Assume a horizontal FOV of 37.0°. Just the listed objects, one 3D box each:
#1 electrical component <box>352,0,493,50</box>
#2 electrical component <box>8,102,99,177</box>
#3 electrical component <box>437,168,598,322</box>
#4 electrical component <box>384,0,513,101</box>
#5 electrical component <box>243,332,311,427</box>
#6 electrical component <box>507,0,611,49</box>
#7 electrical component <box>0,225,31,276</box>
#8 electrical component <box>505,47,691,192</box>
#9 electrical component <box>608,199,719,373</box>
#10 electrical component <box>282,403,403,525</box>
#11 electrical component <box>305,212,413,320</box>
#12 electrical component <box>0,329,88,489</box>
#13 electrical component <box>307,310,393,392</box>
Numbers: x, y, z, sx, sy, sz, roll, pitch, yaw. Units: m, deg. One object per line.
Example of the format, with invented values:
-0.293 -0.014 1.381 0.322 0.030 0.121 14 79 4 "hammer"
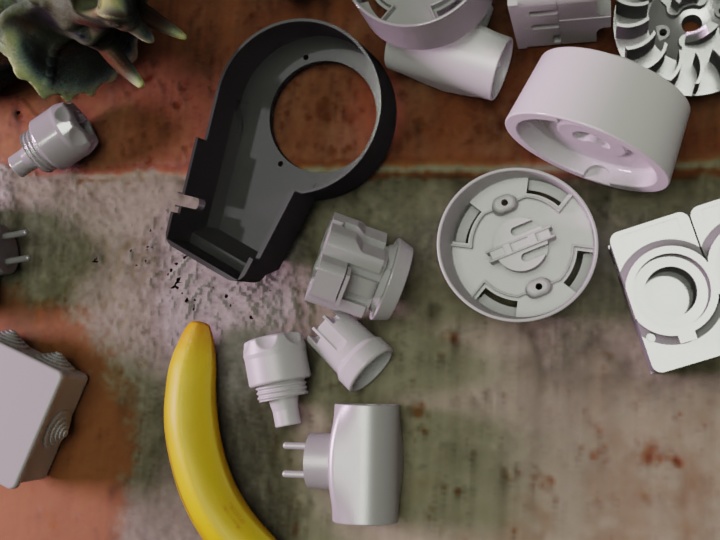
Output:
0.038 -0.193 0.683 0.099 0.064 0.099 -5 68 14 "electrical component"
-0.227 -0.091 0.785 0.062 0.043 0.043 -32 78 9 "electrical component"
0.103 -0.015 0.693 0.099 0.064 0.099 -1 84 13 "electrical component"
0.066 -0.163 0.726 0.077 0.044 0.079 20 89 14 "electrical component"
-0.054 0.075 0.730 0.043 0.043 0.062 -12 83 11 "electrical component"
0.128 -0.231 0.696 0.062 0.089 0.150 -2 84 12 "electrical component"
-0.278 -0.012 0.788 0.079 0.043 0.077 -10 82 11 "electrical component"
0.152 -0.099 0.671 0.108 0.108 0.060 22 83 14 "electrical component"
0.239 0.000 0.662 0.150 0.062 0.089 -18 81 10 "electrical component"
-0.013 0.127 0.715 0.079 0.043 0.077 0 84 13 "electrical component"
0.000 0.000 0.713 0.057 0.078 0.058 19 114 -5 "electrical component"
-0.254 0.097 0.768 0.100 0.048 0.099 23 89 14 "electrical component"
-0.008 0.052 0.724 0.046 0.040 0.040 44 94 19 "electrical component"
